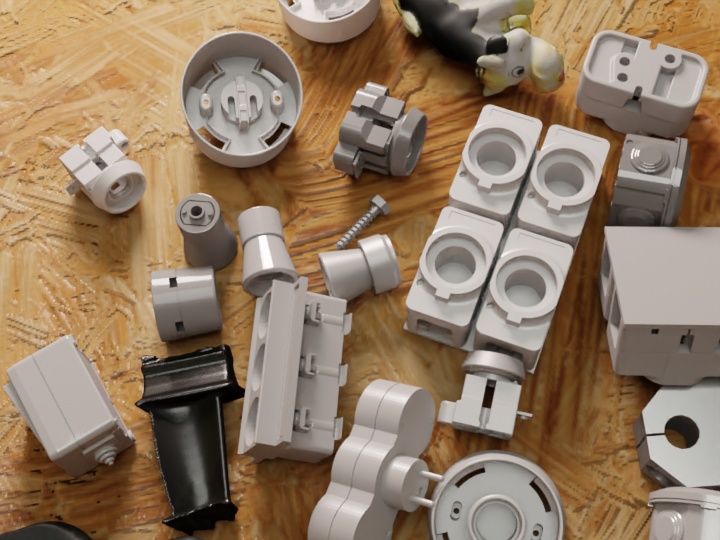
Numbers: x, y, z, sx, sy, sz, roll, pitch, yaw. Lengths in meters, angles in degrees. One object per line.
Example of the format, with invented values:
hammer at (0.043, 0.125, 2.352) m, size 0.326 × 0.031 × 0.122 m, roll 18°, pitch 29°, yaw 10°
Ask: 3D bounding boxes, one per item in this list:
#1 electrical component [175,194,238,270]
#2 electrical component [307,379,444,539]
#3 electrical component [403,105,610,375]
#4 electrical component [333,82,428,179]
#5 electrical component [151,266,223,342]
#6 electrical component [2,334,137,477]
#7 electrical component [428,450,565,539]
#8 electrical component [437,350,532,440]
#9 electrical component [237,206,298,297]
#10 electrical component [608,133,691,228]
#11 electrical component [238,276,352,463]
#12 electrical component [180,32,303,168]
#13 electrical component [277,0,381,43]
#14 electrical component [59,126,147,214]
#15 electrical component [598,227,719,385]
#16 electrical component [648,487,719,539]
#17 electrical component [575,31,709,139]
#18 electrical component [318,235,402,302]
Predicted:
electrical component at (-0.123, -0.032, 0.845) m, size 0.044 × 0.065 × 0.044 m, roll -1°, pitch 66°, yaw 2°
electrical component at (0.024, 0.147, 0.754) m, size 0.074 × 0.052 × 0.138 m, roll 9°, pitch 65°, yaw 33°
electrical component at (0.115, -0.028, 0.835) m, size 0.105 × 0.060 × 0.186 m, roll 19°, pitch 69°, yaw 10°
electrical component at (0.020, -0.110, 0.877) m, size 0.057 × 0.058 × 0.078 m, roll 19°, pitch 69°, yaw 14°
electrical component at (-0.133, 0.025, 0.828) m, size 0.047 × 0.055 × 0.055 m, roll -9°, pitch 66°, yaw -5°
electrical component at (-0.212, 0.108, 0.790) m, size 0.061 × 0.061 × 0.096 m, roll -30°, pitch 69°, yaw -10°
electrical component at (0.096, 0.176, 0.758) m, size 0.099 × 0.064 × 0.099 m, roll -1°, pitch 80°, yaw 6°
electrical component at (0.095, 0.091, 0.792) m, size 0.066 × 0.048 × 0.055 m, roll 12°, pitch 75°, yaw 8°
electrical component at (-0.076, -0.017, 0.850) m, size 0.044 × 0.044 × 0.065 m, roll -12°, pitch 62°, yaw -2°
electrical component at (0.225, -0.066, 0.836) m, size 0.051 × 0.080 × 0.080 m, roll 12°, pitch 68°, yaw 13°
electrical component at (-0.047, 0.077, 0.791) m, size 0.063 × 0.079 × 0.121 m, roll 13°, pitch 66°, yaw -18°
electrical component at (-0.098, -0.137, 0.886) m, size 0.099 × 0.064 × 0.099 m, roll 2°, pitch 73°, yaw -7°
electrical component at (-0.027, -0.251, 0.936) m, size 0.099 × 0.064 × 0.099 m, roll -1°, pitch 66°, yaw 2°
electrical component at (-0.208, -0.079, 0.881) m, size 0.066 × 0.048 × 0.055 m, roll -40°, pitch 63°, yaw -14°
electrical component at (0.275, 0.025, 0.782) m, size 0.186 × 0.060 × 0.105 m, roll 1°, pitch 41°, yaw 3°
electrical component at (0.235, 0.179, 0.729) m, size 0.080 × 0.080 × 0.051 m, roll 10°, pitch 73°, yaw 7°
electrical component at (0.229, -0.149, 0.882) m, size 0.095 × 0.059 × 0.053 m, roll 19°, pitch 69°, yaw 10°
electrical component at (0.000, 0.000, 0.836) m, size 0.055 × 0.045 × 0.045 m, roll -18°, pitch 67°, yaw -6°
